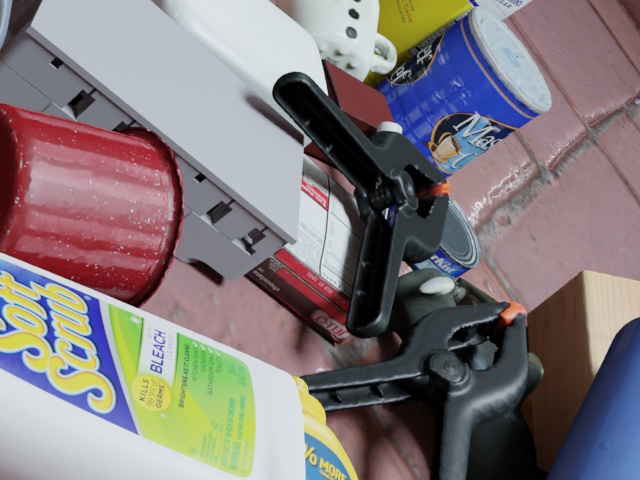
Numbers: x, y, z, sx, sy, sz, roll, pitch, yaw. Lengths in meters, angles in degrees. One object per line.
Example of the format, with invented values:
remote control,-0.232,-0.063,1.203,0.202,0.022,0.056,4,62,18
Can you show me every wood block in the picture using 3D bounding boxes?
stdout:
wood block,0.210,0.138,0.750,0.090,0.090,0.206,12,60,-14

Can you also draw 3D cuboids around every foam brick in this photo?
foam brick,0.015,-0.094,0.826,0.078,0.053,0.051,23,41,-46

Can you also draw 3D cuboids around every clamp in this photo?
clamp,0.038,-0.037,0.707,0.209,0.036,0.164,-26,97,-64
clamp,0.061,0.084,0.635,0.120,0.039,0.171,35,45,11

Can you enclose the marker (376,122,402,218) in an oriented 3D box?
marker,0.042,-0.029,0.780,0.020,0.020,0.121,28,65,-41

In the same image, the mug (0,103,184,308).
mug,-0.123,-0.003,0.482,0.081,0.093,0.117,12,82,-46

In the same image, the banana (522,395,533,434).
banana,0.210,0.152,0.881,0.070,0.037,0.197,50,22,27

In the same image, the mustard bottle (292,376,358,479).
mustard bottle,-0.023,0.136,0.500,0.096,0.058,0.191,30,33,-16

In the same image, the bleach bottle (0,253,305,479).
bleach bottle,-0.127,0.048,0.397,0.250,0.068,0.102,27,30,-20

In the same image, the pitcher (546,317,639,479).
pitcher,0.193,0.161,0.597,0.149,0.145,0.242,28,57,7

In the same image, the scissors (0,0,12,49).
scissors,-0.160,-0.159,0.525,0.096,0.201,0.016,31,-12,-1

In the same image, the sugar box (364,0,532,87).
sugar box,0.096,-0.204,0.941,0.048,0.176,0.093,28,38,-42

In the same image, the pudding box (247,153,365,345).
pudding box,-0.005,0.001,0.705,0.090,0.039,0.113,40,32,-26

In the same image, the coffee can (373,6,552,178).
coffee can,0.106,-0.112,0.894,0.102,0.140,0.103,38,32,-29

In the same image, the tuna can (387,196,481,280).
tuna can,0.092,-0.006,0.869,0.086,0.034,0.086,38,32,-29
